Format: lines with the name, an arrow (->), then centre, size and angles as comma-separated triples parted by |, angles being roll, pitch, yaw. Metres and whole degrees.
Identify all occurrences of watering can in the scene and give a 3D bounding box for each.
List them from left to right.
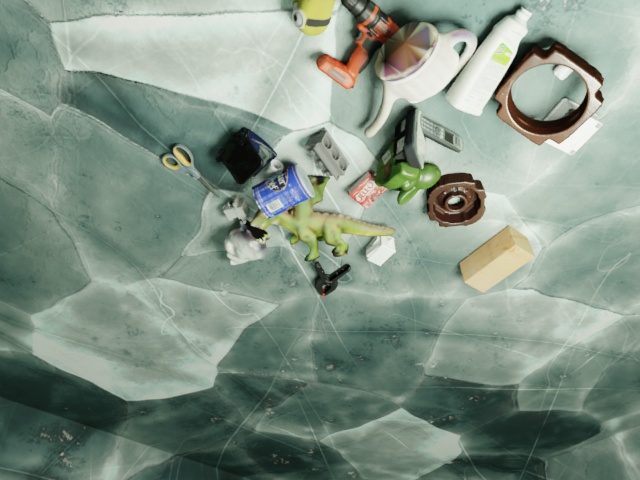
watering can -> 0.199, -0.366, 1.183 | 0.343, 0.106, 0.223 | -37, 154, 24

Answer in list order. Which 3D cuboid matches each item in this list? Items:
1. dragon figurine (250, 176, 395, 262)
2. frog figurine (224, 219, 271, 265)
dragon figurine -> 0.005, -0.075, 1.498 | 0.410, 0.125, 0.237 | -13, 123, 0
frog figurine -> -0.237, 0.030, 1.580 | 0.136, 0.125, 0.157 | 18, 122, -40
